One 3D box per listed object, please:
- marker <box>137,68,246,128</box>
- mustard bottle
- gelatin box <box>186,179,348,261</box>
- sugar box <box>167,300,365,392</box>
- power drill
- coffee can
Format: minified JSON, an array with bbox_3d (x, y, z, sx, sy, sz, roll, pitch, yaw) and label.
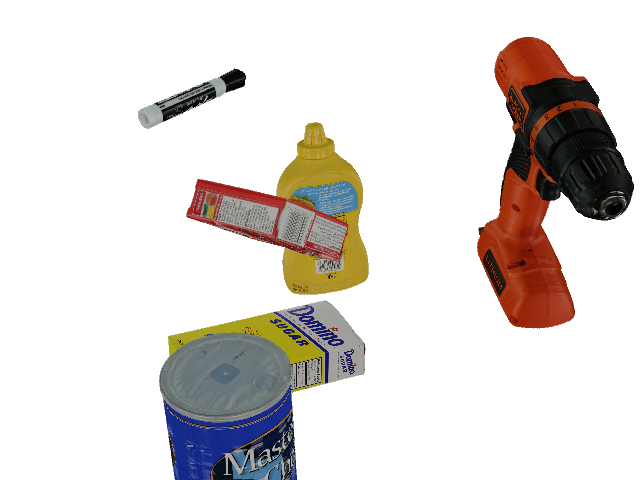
[{"bbox_3d":[-0.118,-0.135,1.000,0.120,0.020,0.020,-31,19,-35],"label":"marker"},{"bbox_3d":[0.000,-0.037,1.187,0.096,0.192,0.058,-9,25,-9],"label":"mustard bottle"},{"bbox_3d":[-0.033,-0.012,0.714,0.073,0.030,0.089,15,-3,31],"label":"gelatin box"},{"bbox_3d":[-0.053,0.113,1.060,0.176,0.048,0.093,-14,32,-20],"label":"sugar box"},{"bbox_3d":[0.164,-0.027,0.767,0.057,0.188,0.184,-4,41,-7],"label":"power drill"},{"bbox_3d":[-0.071,0.160,0.862,0.103,0.140,0.103,-2,32,1],"label":"coffee can"}]
